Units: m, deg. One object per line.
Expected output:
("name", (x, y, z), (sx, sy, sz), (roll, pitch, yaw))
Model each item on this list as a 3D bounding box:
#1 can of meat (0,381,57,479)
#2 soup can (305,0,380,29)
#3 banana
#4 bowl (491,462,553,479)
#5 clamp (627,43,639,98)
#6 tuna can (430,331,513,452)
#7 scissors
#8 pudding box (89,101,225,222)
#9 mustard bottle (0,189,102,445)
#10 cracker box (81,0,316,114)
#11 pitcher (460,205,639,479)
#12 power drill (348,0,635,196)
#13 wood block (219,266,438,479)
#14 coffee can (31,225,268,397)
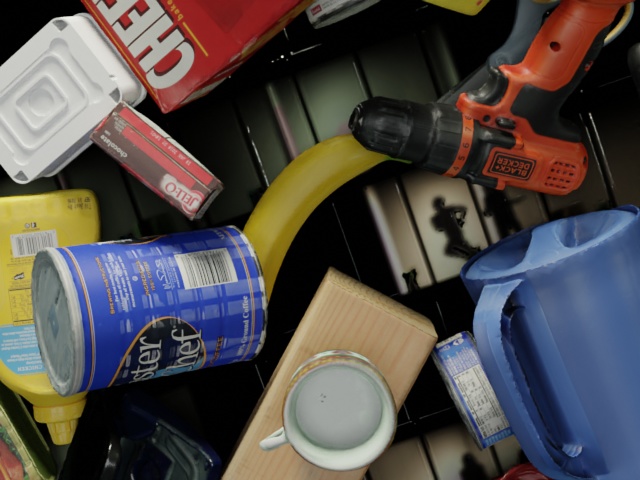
("can of meat", (-0.262, 0.164, 0.820), (0.084, 0.057, 0.102), (-28, 95, 0))
("soup can", (0.004, -0.214, 0.774), (0.068, 0.068, 0.102), (-24, 96, 3))
("banana", (-0.016, -0.014, 0.809), (0.069, 0.037, 0.198), (43, 95, -3))
("bowl", (0.133, 0.244, 0.797), (0.055, 0.161, 0.162), (-2, 97, 40))
("clamp", (0.254, -0.076, 0.767), (0.039, 0.120, 0.171), (-2, 101, 41))
("tuna can", (0.114, 0.111, 0.795), (0.034, 0.086, 0.086), (-27, 95, 1))
("scissors", (0.135, -0.155, 0.804), (0.202, 0.016, 0.096), (-22, 93, 3))
("pudding box", (-0.113, -0.054, 0.768), (0.090, 0.113, 0.039), (40, 90, -3))
("mustard bottle", (-0.205, 0.060, 0.807), (0.096, 0.058, 0.191), (-7, 96, -9))
("cracker box", (-0.074, -0.213, 0.728), (0.214, 0.072, 0.164), (-34, 94, 33))
("pitcher", (0.197, 0.109, 0.769), (0.149, 0.145, 0.243), (-22, 98, 0))
("power drill", (0.129, -0.126, 0.746), (0.184, 0.057, 0.188), (10, 120, -19))
("wood block", (-0.002, 0.135, 0.797), (0.091, 0.090, 0.206), (28, 96, -1))
("coffee can", (-0.122, 0.048, 0.756), (0.140, 0.103, 0.103), (-8, 96, -28))
